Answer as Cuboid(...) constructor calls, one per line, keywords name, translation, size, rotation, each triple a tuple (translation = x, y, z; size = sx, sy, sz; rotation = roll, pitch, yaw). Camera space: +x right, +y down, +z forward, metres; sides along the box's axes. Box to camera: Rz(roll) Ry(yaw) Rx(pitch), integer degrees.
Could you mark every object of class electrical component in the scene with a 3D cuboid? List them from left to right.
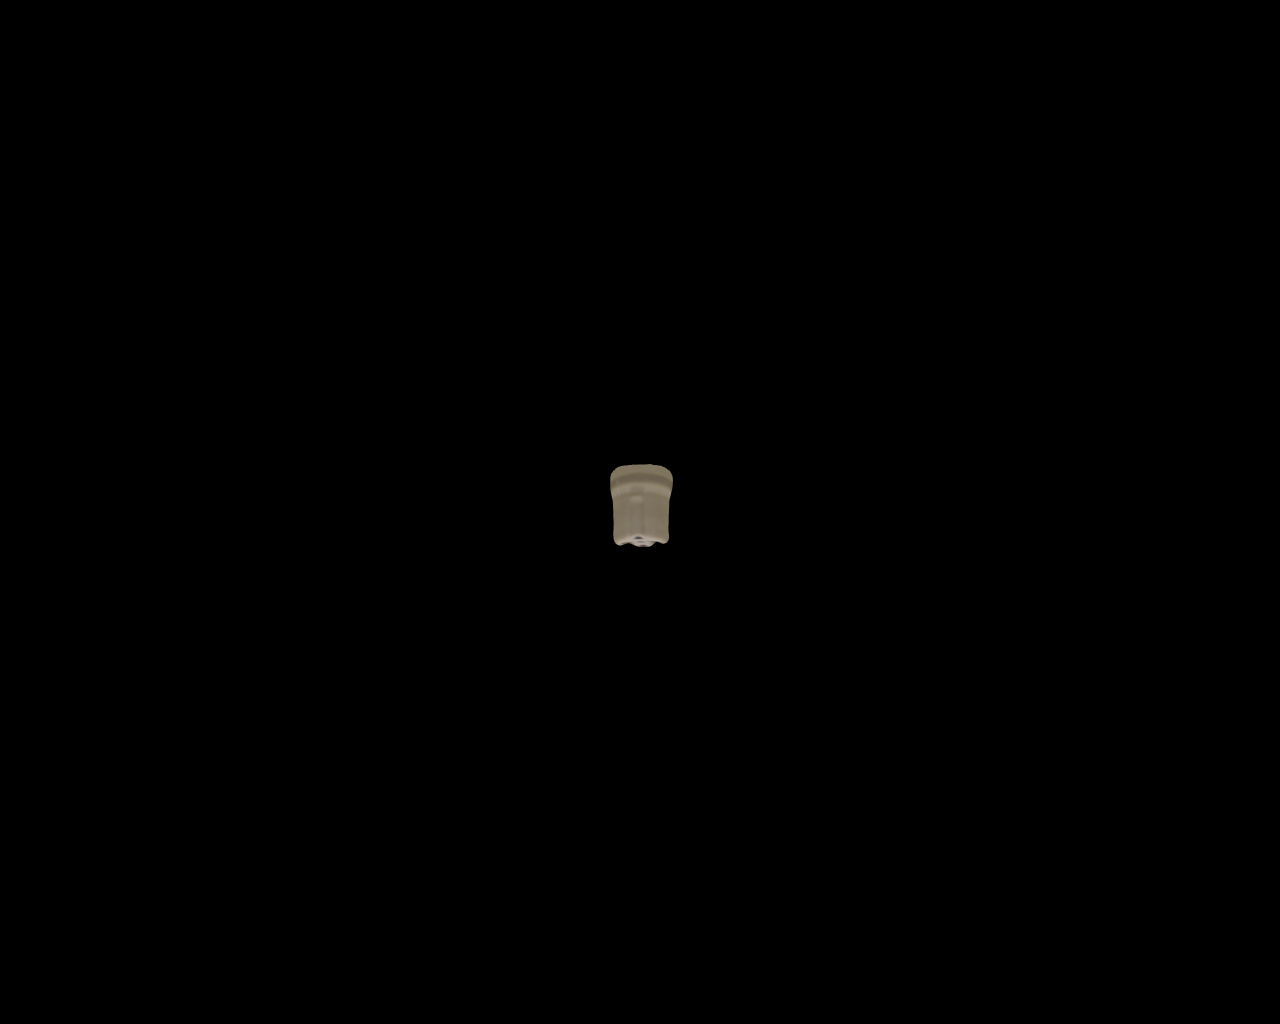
Cuboid(name="electrical component", translation=(0.001, -0.003, 0.650), size=(0.040, 0.046, 0.040), rotation=(0, -19, 0))
